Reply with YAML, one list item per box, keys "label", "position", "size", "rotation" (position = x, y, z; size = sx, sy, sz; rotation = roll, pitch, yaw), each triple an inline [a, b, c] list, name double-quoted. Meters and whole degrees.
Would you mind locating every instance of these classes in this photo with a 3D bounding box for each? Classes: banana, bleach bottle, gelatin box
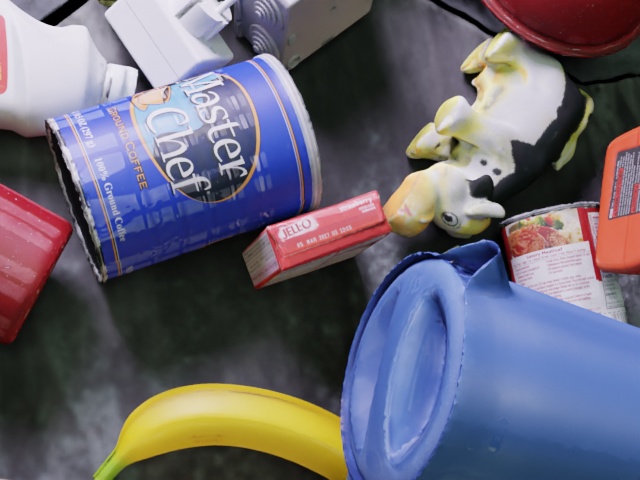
- label: "banana"
  position: [-0.036, 0.125, 0.660]
  size: [0.197, 0.037, 0.070]
  rotation: [8, 107, -8]
- label: "bleach bottle"
  position: [-0.236, -0.125, 0.649]
  size: [0.250, 0.068, 0.102]
  rotation: [11, 76, -13]
- label: "gelatin box"
  position: [-0.004, 0.001, 0.662]
  size: [0.073, 0.089, 0.030]
  rotation: [-19, 84, -16]

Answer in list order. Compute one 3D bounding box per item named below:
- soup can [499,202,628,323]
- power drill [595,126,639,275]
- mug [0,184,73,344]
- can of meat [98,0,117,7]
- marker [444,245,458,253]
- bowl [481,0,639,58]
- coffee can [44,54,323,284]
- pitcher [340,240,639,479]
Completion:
- label: "soup can"
  position: [0.162, 0.032, 0.706]
  size: [0.068, 0.069, 0.102]
  rotation: [-9, 81, -15]
- label: "power drill"
  position: [0.264, 0.018, 0.708]
  size: [0.187, 0.057, 0.184]
  rotation: [26, 63, -32]
- label: "mug"
  position: [-0.201, 0.018, 0.612]
  size: [0.081, 0.093, 0.117]
  rotation: [29, 62, -11]
- label: "can of meat"
  position: [-0.112, -0.212, 0.699]
  size: [0.102, 0.057, 0.084]
  rotation: [-21, 82, -16]
- label: "marker"
  position: [0.114, 0.060, 0.714]
  size: [0.020, 0.020, 0.121]
  rotation: [-28, 86, -17]
- label: "bowl"
  position: [0.171, -0.205, 0.706]
  size: [0.162, 0.055, 0.162]
  rotation: [6, 71, -18]
- label: "coffee can"
  position: [-0.082, -0.044, 0.646]
  size: [0.140, 0.103, 0.103]
  rotation: [-19, 84, -16]
- label: "pitcher"
  position: [0.138, 0.109, 0.603]
  size: [0.242, 0.149, 0.145]
  rotation: [17, 63, -20]
